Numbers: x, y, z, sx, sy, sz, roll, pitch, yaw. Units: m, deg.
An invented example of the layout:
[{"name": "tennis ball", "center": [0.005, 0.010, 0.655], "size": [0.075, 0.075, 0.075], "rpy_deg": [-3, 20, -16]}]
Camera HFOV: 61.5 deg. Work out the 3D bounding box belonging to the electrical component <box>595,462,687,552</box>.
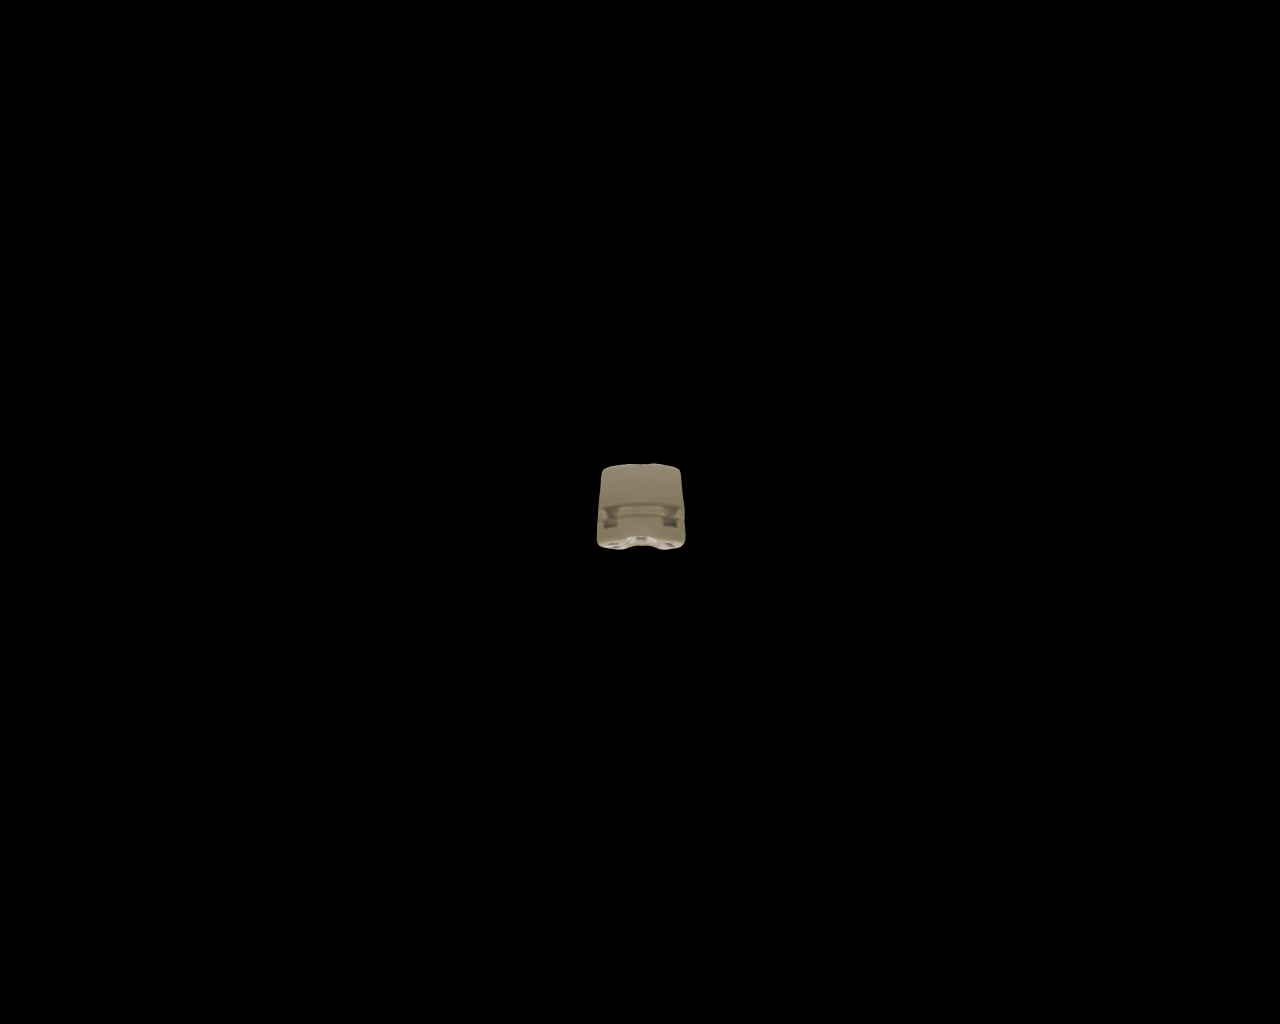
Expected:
[{"name": "electrical component", "center": [0.001, -0.003, 0.650], "size": [0.055, 0.047, 0.055], "rpy_deg": [0, -9, 0]}]
